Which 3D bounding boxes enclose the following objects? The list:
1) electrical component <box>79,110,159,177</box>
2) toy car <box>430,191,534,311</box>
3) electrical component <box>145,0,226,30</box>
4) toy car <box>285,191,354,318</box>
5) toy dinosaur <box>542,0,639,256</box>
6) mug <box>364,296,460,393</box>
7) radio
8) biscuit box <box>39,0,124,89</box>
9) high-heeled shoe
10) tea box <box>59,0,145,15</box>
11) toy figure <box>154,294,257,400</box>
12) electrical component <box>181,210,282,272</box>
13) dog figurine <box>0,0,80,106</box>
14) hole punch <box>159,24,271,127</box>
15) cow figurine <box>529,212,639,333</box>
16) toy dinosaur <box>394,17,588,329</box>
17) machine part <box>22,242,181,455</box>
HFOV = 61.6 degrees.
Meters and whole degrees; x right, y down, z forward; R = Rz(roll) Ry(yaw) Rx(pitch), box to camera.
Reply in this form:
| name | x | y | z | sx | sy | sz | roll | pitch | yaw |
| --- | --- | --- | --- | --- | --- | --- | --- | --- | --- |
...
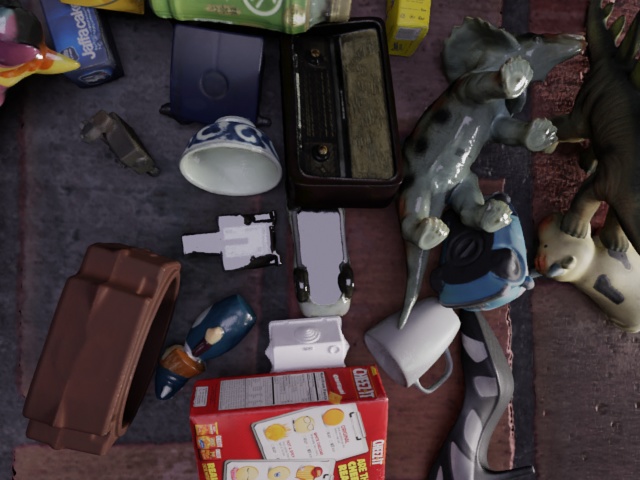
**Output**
| name | x | y | z | sx | sy | sz | roll | pitch | yaw |
| --- | --- | --- | --- | --- | --- | --- | --- | --- | --- |
| electrical component | -0.240 | -0.113 | 0.640 | 0.045 | 0.102 | 0.078 | -34 | 82 | -1 |
| toy car | 0.209 | 0.025 | 0.671 | 0.102 | 0.109 | 0.162 | 38 | 49 | -32 |
| electrical component | -0.155 | -0.322 | 0.673 | 0.134 | 0.058 | 0.115 | -14 | 87 | -6 |
| toy car | -0.001 | -0.002 | 0.676 | 0.074 | 0.056 | 0.201 | -5 | 86 | -5 |
| toy dinosaur | 0.359 | -0.155 | 0.643 | 0.105 | 0.198 | 0.471 | 11 | 54 | -15 |
| mug | 0.128 | 0.128 | 0.671 | 0.107 | 0.081 | 0.109 | -38 | 86 | -14 |
| radio | 0.019 | -0.153 | 0.645 | 0.131 | 0.073 | 0.229 | -2 | 70 | -4 |
| biscuit box | -0.303 | -0.293 | 0.655 | 0.059 | 0.063 | 0.202 | -17 | 89 | -4 |
| high-heeled shoe | 0.176 | 0.212 | 0.692 | 0.145 | 0.086 | 0.249 | -21 | 70 | 24 |
| tea box | -0.229 | -0.308 | 0.552 | 0.098 | 0.170 | 0.068 | 1 | 85 | -16 |
| toy figure | -0.146 | 0.131 | 0.655 | 0.154 | 0.064 | 0.058 | -41 | 58 | -1 |
| electrical component | -0.108 | 0.005 | 0.669 | 0.119 | 0.048 | 0.074 | -9 | 89 | -5 |
| dog figurine | -0.382 | -0.165 | 0.593 | 0.219 | 0.108 | 0.191 | -4 | 93 | 12 |
| hole punch | -0.125 | -0.197 | 0.657 | 0.142 | 0.092 | 0.115 | 6 | 91 | -8 |
| cow figurine | 0.357 | 0.040 | 0.695 | 0.195 | 0.085 | 0.127 | 44 | 79 | -3 |
| toy dinosaur | 0.158 | -0.105 | 0.655 | 0.131 | 0.192 | 0.404 | 29 | 102 | -23 |
| machine part | -0.221 | 0.108 | 0.579 | 0.087 | 0.201 | 0.201 | 19 | 86 | -7 |
